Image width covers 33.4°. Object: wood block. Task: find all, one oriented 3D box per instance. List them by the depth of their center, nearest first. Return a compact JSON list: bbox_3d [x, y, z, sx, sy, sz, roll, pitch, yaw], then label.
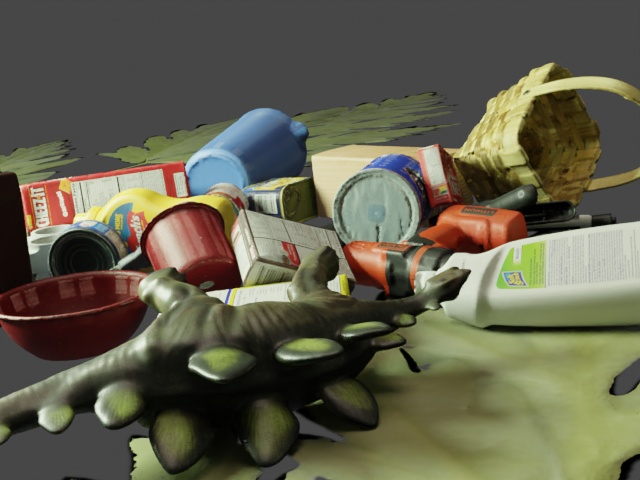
[{"bbox_3d":[0.096,-0.075,1.436,0.207,0.091,0.090,7,18,44],"label":"wood block"}]

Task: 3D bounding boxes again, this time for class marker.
[{"bbox_3d":[0.290,-0.020,1.269,0.121,0.020,0.020,-2,14,17],"label":"marker"}]

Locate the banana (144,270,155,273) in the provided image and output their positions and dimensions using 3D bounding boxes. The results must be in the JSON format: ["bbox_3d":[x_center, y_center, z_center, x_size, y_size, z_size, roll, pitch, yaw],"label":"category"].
[{"bbox_3d":[-0.242,0.016,1.333,0.069,0.037,0.198,10,5,-34],"label":"banana"}]

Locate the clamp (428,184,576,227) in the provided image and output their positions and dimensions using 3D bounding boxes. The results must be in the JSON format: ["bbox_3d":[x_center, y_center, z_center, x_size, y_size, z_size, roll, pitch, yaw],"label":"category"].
[{"bbox_3d":[0.198,-0.030,1.231,0.172,0.039,0.120,-13,-22,25],"label":"clamp"}]

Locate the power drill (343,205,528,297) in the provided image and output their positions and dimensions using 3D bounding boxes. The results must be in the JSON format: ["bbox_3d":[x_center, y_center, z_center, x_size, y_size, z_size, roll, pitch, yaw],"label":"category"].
[{"bbox_3d":[0.140,0.013,1.118,0.185,0.057,0.187,9,19,39],"label":"power drill"}]

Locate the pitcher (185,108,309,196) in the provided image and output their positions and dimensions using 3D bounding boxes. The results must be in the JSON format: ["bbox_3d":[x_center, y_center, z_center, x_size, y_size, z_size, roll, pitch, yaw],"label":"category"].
[{"bbox_3d":[-0.124,-0.109,1.631,0.145,0.149,0.242,21,23,10],"label":"pitcher"}]

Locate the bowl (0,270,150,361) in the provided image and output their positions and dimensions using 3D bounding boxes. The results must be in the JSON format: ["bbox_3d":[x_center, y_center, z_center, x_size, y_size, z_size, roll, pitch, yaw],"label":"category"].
[{"bbox_3d":[-0.233,0.075,1.026,0.162,0.055,0.162,-6,13,1],"label":"bowl"}]

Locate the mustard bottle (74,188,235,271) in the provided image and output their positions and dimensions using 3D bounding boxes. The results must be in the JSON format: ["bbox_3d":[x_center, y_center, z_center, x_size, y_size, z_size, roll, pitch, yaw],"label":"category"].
[{"bbox_3d":[-0.194,-0.010,1.224,0.192,0.096,0.058,8,24,17],"label":"mustard bottle"}]

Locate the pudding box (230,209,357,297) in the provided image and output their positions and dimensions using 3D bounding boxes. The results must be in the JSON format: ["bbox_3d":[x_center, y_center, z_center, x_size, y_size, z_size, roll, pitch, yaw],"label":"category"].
[{"bbox_3d":[-0.028,0.018,1.073,0.113,0.039,0.090,15,29,-25],"label":"pudding box"}]

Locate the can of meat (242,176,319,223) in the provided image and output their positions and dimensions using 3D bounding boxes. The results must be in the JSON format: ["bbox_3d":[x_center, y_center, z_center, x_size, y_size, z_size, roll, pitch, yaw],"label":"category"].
[{"bbox_3d":[-0.051,-0.056,1.496,0.084,0.057,0.101,2,15,39],"label":"can of meat"}]

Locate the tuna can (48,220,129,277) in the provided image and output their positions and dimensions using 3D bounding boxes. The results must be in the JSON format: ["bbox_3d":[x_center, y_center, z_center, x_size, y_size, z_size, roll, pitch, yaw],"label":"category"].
[{"bbox_3d":[-0.260,0.022,1.198,0.086,0.086,0.033,-4,16,10],"label":"tuna can"}]

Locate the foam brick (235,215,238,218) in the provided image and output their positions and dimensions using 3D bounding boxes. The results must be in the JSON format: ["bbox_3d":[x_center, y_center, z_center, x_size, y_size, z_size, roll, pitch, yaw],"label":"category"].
[{"bbox_3d":[-0.128,0.004,1.288,0.078,0.053,0.051,-11,14,-24],"label":"foam brick"}]

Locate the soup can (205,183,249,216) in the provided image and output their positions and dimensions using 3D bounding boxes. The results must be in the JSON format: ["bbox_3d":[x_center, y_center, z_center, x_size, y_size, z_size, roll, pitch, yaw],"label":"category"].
[{"bbox_3d":[-0.132,-0.035,1.421,0.068,0.068,0.102,-5,12,3],"label":"soup can"}]

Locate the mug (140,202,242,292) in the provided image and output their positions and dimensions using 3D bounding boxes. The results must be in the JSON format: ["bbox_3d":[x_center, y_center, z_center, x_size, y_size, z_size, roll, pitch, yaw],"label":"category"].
[{"bbox_3d":[-0.124,0.027,1.101,0.093,0.117,0.081,-35,50,6],"label":"mug"}]

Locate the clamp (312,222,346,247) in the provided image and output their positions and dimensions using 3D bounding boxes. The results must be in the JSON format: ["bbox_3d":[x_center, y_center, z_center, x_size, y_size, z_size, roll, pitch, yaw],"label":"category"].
[{"bbox_3d":[-0.008,0.002,1.275,0.164,0.036,0.210,-2,15,-11],"label":"clamp"}]

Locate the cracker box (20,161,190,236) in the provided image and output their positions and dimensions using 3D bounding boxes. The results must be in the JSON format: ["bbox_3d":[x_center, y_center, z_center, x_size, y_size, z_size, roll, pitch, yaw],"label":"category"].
[{"bbox_3d":[-0.287,-0.043,1.434,0.213,0.072,0.164,-10,-6,-13],"label":"cracker box"}]

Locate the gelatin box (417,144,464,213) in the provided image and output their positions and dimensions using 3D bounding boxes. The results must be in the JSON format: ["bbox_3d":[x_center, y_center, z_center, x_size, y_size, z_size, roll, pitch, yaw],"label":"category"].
[{"bbox_3d":[0.147,-0.070,1.279,0.030,0.073,0.089,-15,-11,16],"label":"gelatin box"}]

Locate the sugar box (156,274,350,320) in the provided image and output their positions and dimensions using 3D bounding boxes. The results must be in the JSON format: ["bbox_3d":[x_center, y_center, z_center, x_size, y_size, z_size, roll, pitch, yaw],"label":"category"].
[{"bbox_3d":[-0.058,0.073,0.983,0.176,0.048,0.093,-9,13,3],"label":"sugar box"}]

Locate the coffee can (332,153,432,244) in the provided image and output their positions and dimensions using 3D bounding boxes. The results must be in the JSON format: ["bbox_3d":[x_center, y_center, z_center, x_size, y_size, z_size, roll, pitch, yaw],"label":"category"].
[{"bbox_3d":[0.079,-0.044,1.274,0.103,0.103,0.140,-3,11,14],"label":"coffee can"}]

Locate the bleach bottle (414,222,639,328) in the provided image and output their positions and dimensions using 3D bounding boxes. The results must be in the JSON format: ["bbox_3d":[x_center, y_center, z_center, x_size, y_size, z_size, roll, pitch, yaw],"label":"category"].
[{"bbox_3d":[0.211,0.031,0.955,0.251,0.068,0.102,-3,41,17],"label":"bleach bottle"}]

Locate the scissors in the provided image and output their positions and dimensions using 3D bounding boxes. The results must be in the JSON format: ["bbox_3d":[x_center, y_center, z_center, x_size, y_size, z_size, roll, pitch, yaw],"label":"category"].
[{"bbox_3d":[-0.189,0.032,1.156,0.096,0.202,0.016,30,27,-41],"label":"scissors"}]
